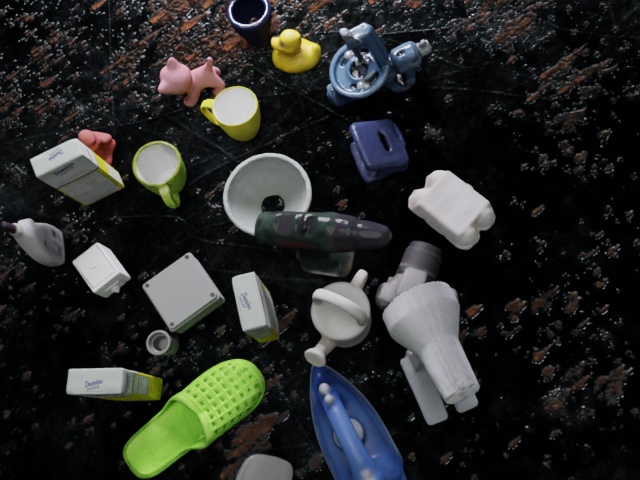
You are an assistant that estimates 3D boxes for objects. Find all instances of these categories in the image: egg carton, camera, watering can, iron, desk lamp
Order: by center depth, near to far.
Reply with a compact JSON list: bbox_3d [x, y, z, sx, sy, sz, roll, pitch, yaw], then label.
[{"bbox_3d":[0.188,0.185,0.921,0.118,0.214,0.203,-23,73,-1],"label":"desk lamp"},{"bbox_3d":[0.043,0.311,0.936,0.118,0.141,0.258,-29,73,-3],"label":"iron"},{"bbox_3d":[0.034,0.129,0.961,0.101,0.194,0.173,5,75,7],"label":"watering can"},{"bbox_3d":[0.183,0.077,1.011,0.143,0.101,0.137,20,77,11],"label":"camera"},{"bbox_3d":[0.244,-0.057,1.060,0.150,0.069,0.107,40,81,14],"label":"egg carton"}]

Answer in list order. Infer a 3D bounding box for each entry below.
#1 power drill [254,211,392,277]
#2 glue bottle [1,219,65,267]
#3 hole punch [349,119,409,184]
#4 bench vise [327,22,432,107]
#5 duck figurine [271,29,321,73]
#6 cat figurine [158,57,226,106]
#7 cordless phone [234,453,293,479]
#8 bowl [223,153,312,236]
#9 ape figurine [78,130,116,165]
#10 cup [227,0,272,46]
[{"bbox_3d":[0.009,0.004,0.992,0.229,0.208,0.075,7,75,7],"label":"power drill"},{"bbox_3d":[-0.534,-0.005,1.063,0.037,0.173,0.078,-13,73,2],"label":"glue bottle"},{"bbox_3d":[0.114,-0.179,1.096,0.101,0.091,0.108,-21,73,-1],"label":"hole punch"},{"bbox_3d":[0.103,-0.354,1.080,0.207,0.220,0.121,-36,74,-5],"label":"bench vise"},{"bbox_3d":[-0.052,-0.396,1.176,0.104,0.086,0.077,2,74,6],"label":"duck figurine"},{"bbox_3d":[-0.267,-0.331,1.160,0.128,0.118,0.067,-25,73,-2],"label":"cat figurine"},{"bbox_3d":[-0.110,0.415,0.897,0.094,0.185,0.148,13,76,9],"label":"cordless phone"},{"bbox_3d":[-0.094,-0.076,1.094,0.167,0.075,0.167,-1,74,5],"label":"bowl"},{"bbox_3d":[-0.455,-0.189,1.151,0.078,0.092,0.076,-39,74,-6],"label":"ape figurine"},{"bbox_3d":[-0.133,-0.463,1.198,0.091,0.095,0.118,29,79,13],"label":"cup"}]
